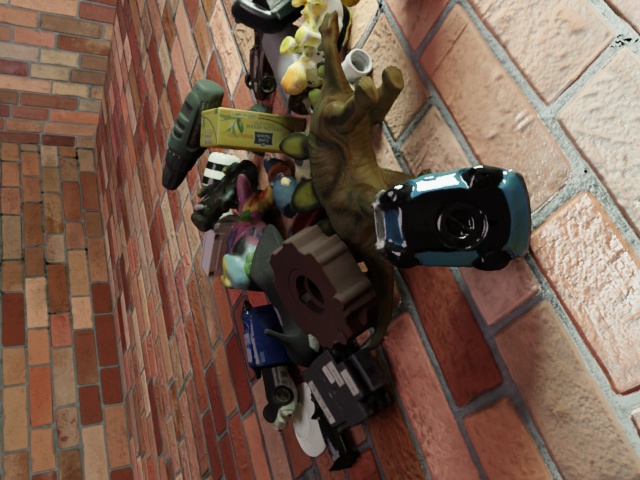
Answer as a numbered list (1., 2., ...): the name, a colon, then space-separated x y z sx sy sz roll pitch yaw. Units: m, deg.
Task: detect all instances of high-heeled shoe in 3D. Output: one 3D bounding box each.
1. high-heeled shoe: -0.042 0.094 0.930 0.086 0.145 0.249 -29 49 35

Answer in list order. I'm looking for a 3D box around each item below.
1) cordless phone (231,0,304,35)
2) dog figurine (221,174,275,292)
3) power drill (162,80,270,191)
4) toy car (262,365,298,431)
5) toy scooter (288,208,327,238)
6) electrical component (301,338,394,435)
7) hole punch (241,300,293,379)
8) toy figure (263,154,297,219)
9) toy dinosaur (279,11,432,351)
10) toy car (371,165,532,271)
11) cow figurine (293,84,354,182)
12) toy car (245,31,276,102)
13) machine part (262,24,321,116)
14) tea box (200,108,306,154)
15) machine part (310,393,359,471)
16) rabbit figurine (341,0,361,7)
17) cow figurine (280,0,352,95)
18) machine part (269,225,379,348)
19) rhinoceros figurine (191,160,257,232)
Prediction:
1. cordless phone: -0.113 -0.407 0.949 0.184 0.146 0.088 0 133 46
2. dog figurine: -0.128 -0.018 1.040 0.191 0.108 0.219 -159 74 -85
3. power drill: -0.206 -0.205 1.077 0.086 0.207 0.231 48 129 34
4. toy car: -0.082 0.260 1.018 0.202 0.056 0.073 -108 33 -43
5. toy scooter: -0.002 -0.003 0.873 0.184 0.075 0.135 64 142 43
6. electrical component: 0.042 0.212 0.791 0.115 0.058 0.134 57 141 14
7. hole punch: -0.071 0.169 0.962 0.092 0.116 0.142 -25 69 49
8. toy figure: -0.069 -0.103 1.001 0.064 0.058 0.155 -59 38 34
9. toy dinosaur: 0.051 -0.059 0.719 0.199 0.105 0.470 -4 102 51
10. toy car: 0.142 -0.021 0.589 0.103 0.162 0.109 -20 -78 -76
11. cow figurine: 0.006 -0.160 0.846 0.127 0.085 0.194 58 140 33
12. toy car: -0.115 -0.384 1.080 0.089 0.053 0.202 37 121 49
13. machine part: -0.044 -0.299 0.932 0.079 0.079 0.243 -58 45 43
14. tea box: -0.122 -0.195 0.976 0.098 0.169 0.068 15 104 60
15. machine part: 0.020 0.300 0.877 0.084 0.039 0.139 -52 46 40
16. rabbit figurine: 0.061 -0.374 0.660 0.122 0.173 0.162 21 105 54
17. cow figurine: -0.005 -0.293 0.825 0.068 0.098 0.167 11 87 52
18. machine part: -0.001 0.068 0.749 0.180 0.056 0.179 36 141 35
19. rhinoceros figurine: -0.200 -0.091 1.132 0.112 0.190 0.073 -2 131 47
